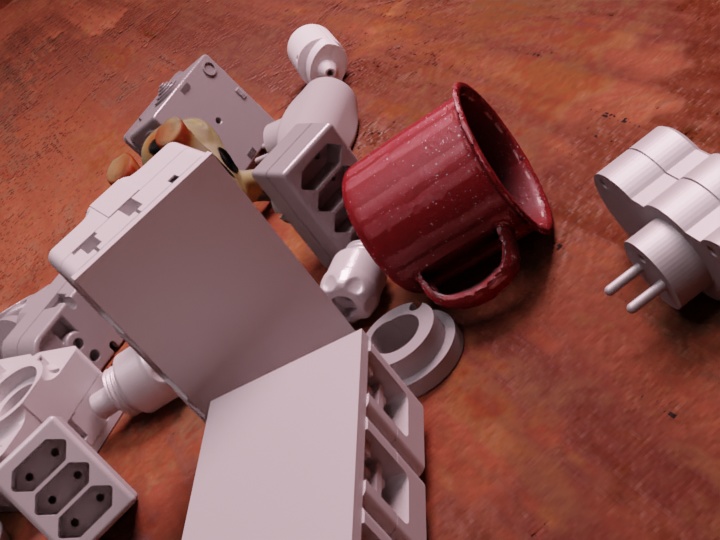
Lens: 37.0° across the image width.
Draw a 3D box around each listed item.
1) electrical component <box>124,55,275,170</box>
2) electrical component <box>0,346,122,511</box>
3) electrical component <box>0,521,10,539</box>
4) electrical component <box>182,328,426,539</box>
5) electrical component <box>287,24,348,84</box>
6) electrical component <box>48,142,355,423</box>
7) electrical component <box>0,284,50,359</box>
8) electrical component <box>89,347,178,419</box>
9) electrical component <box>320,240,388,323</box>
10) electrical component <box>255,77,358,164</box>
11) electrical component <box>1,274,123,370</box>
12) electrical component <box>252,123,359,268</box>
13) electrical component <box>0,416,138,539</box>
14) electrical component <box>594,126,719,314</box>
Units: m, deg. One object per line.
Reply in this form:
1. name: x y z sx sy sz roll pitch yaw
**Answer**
1. electrical component: -0.124 -0.111 0.860 0.048 0.100 0.099 -24 29 49
2. electrical component: -0.239 0.105 0.712 0.150 0.061 0.089 -11 38 39
3. electrical component: -0.245 0.160 0.646 0.048 0.055 0.066 -21 32 27
4. electrical component: -0.021 0.110 0.460 0.089 0.061 0.150 -27 31 20
5. electrical component: -0.033 -0.177 0.908 0.043 0.043 0.081 -36 29 4
6. electrical component: -0.076 0.019 0.561 0.089 0.150 0.062 -45 31 -13
7. electrical component: -0.261 0.051 0.817 0.077 0.044 0.079 -32 5 10
8. electrical component: -0.140 0.070 0.670 0.062 0.043 0.043 -32 29 12
9. electrical component: 0.000 0.000 0.625 0.035 0.035 0.061 -16 33 34
10. electrical component: -0.046 -0.100 0.811 0.079 0.043 0.077 -19 34 30
11. electrical component: -0.209 0.041 0.779 0.059 0.053 0.095 -6 42 45
12. electrical component: -0.031 -0.046 0.674 0.047 0.083 0.076 -50 31 -21
13. electrical component: -0.165 0.122 0.610 0.047 0.065 0.077 -45 1 -13
14. electrical component: 0.139 -0.008 0.461 0.074 0.052 0.138 -38 29 0
